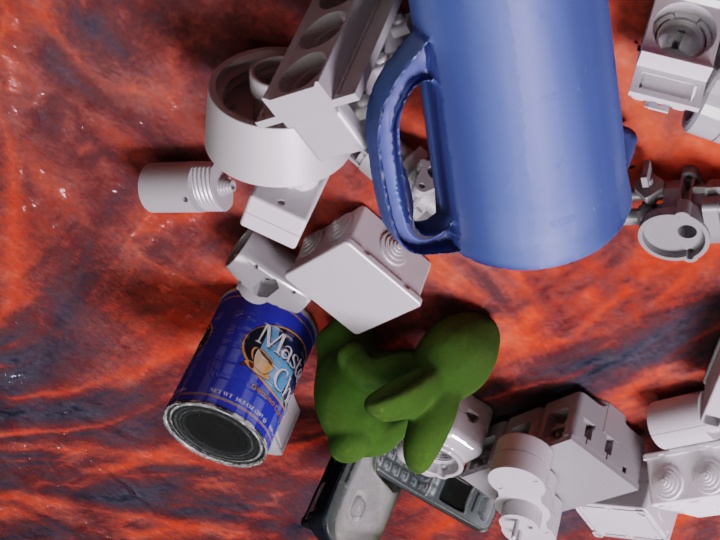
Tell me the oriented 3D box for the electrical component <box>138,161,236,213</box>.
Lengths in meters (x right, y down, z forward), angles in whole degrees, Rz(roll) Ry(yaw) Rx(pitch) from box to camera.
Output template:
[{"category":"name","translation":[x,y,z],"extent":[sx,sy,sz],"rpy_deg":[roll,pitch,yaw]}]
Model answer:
[{"category":"electrical component","translation":[-0.141,-0.070,0.906],"extent":[0.081,0.043,0.043],"rpy_deg":[1,138,26]}]

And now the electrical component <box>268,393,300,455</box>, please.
[{"category":"electrical component","translation":[-0.101,0.151,1.138],"extent":[0.061,0.061,0.096],"rpy_deg":[5,139,21]}]

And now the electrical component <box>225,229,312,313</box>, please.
[{"category":"electrical component","translation":[-0.086,0.007,0.971],"extent":[0.077,0.043,0.079],"rpy_deg":[35,142,-15]}]

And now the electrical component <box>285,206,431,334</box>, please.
[{"category":"electrical component","translation":[0.000,0.000,0.915],"extent":[0.100,0.048,0.100],"rpy_deg":[40,139,-21]}]

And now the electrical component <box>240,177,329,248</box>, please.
[{"category":"electrical component","translation":[-0.048,-0.075,0.821],"extent":[0.047,0.083,0.075],"rpy_deg":[25,142,-3]}]

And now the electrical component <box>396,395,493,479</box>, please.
[{"category":"electrical component","translation":[0.082,0.165,1.065],"extent":[0.054,0.059,0.095],"rpy_deg":[34,141,-15]}]

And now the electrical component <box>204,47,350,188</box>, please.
[{"category":"electrical component","translation":[-0.057,-0.116,0.761],"extent":[0.108,0.108,0.060],"rpy_deg":[14,136,10]}]

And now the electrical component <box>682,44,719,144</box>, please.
[{"category":"electrical component","translation":[0.253,-0.124,0.635],"extent":[0.074,0.052,0.138],"rpy_deg":[20,142,3]}]

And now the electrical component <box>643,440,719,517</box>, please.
[{"category":"electrical component","translation":[0.315,0.188,0.960],"extent":[0.100,0.048,0.100],"rpy_deg":[21,150,-39]}]

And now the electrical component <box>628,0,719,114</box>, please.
[{"category":"electrical component","translation":[0.189,-0.131,0.648],"extent":[0.042,0.081,0.063],"rpy_deg":[17,165,8]}]

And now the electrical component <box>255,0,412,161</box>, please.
[{"category":"electrical component","translation":[-0.009,-0.134,0.698],"extent":[0.079,0.121,0.063],"rpy_deg":[-10,134,36]}]

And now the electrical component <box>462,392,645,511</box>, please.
[{"category":"electrical component","translation":[0.184,0.178,1.027],"extent":[0.089,0.061,0.150],"rpy_deg":[37,140,-18]}]

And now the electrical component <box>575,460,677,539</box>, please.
[{"category":"electrical component","translation":[0.256,0.222,1.051],"extent":[0.096,0.061,0.061],"rpy_deg":[-5,135,42]}]

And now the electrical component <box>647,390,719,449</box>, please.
[{"category":"electrical component","translation":[0.294,0.126,0.925],"extent":[0.081,0.043,0.043],"rpy_deg":[-22,124,43]}]

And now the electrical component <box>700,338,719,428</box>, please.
[{"category":"electrical component","translation":[0.334,0.085,0.844],"extent":[0.109,0.056,0.108],"rpy_deg":[13,142,12]}]

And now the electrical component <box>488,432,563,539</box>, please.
[{"category":"electrical component","translation":[0.148,0.217,0.979],"extent":[0.052,0.073,0.138],"rpy_deg":[4,138,22]}]
